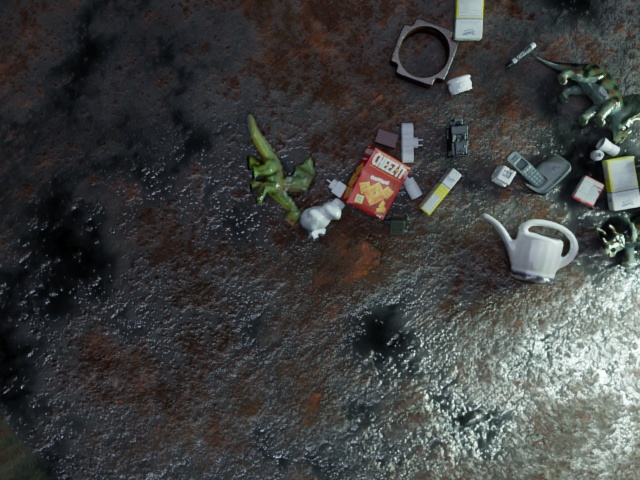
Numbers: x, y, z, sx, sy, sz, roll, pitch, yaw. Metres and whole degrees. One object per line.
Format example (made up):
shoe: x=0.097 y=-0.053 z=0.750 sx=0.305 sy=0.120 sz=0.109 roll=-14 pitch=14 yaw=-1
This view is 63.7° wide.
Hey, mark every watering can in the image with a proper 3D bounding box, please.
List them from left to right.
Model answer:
watering can: x=0.706 y=0.032 z=1.776 sx=0.348 sy=0.104 sz=0.223 roll=12 pitch=95 yaw=3

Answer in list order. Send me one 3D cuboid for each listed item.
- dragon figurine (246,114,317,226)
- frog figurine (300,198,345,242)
dragon figurine: x=-0.134 y=-0.251 z=1.847 sx=0.243 sy=0.122 sz=0.408 roll=-4 pitch=96 yaw=-12
frog figurine: x=0.005 y=-0.091 z=1.807 sx=0.124 sy=0.138 sz=0.157 roll=44 pitch=119 yaw=27
